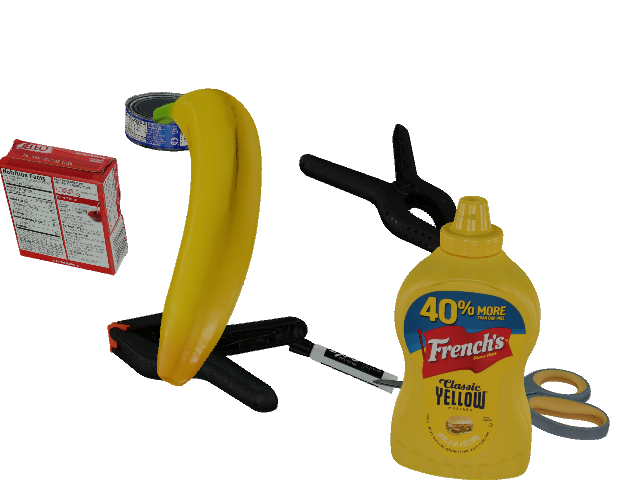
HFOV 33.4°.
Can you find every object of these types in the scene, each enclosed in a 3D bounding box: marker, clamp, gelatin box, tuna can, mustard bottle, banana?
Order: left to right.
[{"bbox_3d":[-0.174,-0.023,0.730,0.073,0.089,0.030,11,44,10],"label":"gelatin box"},{"bbox_3d":[-0.153,-0.119,1.070,0.086,0.034,0.086,6,25,-3],"label":"tuna can"},{"bbox_3d":[-0.058,-0.019,0.553,0.037,0.198,0.070,23,-50,-28],"label":"banana"},{"bbox_3d":[-0.096,0.090,0.923,0.172,0.039,0.120,14,26,16],"label":"clamp"},{"bbox_3d":[0.021,0.126,1.105,0.121,0.020,0.020,22,3,6],"label":"marker"},{"bbox_3d":[0.084,-0.054,1.249,0.164,0.036,0.210,-16,52,-29],"label":"clamp"},{"bbox_3d":[0.098,0.064,0.716,0.096,0.192,0.058,5,18,12],"label":"mustard bottle"}]

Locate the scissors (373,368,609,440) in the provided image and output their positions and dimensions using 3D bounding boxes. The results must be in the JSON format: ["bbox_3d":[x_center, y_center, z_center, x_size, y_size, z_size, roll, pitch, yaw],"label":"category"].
[{"bbox_3d":[0.154,0.128,0.941,0.202,0.016,0.096,15,28,13],"label":"scissors"}]
